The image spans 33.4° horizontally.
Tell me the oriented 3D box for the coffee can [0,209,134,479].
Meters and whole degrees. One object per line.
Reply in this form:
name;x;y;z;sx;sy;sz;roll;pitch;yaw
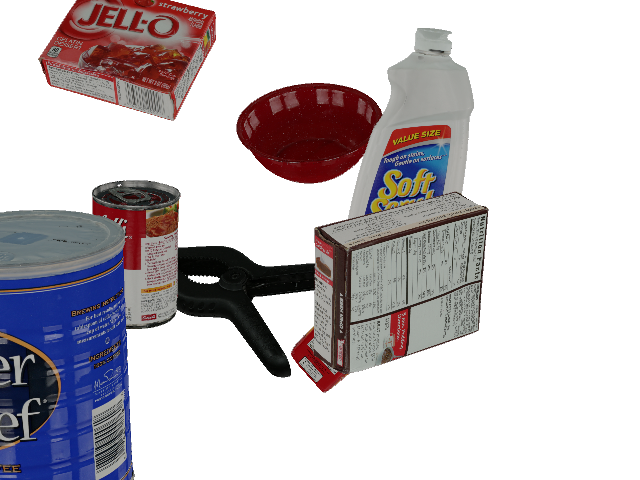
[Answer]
coffee can;-0.151;0.064;0.555;0.103;0.140;0.103;0;16;0

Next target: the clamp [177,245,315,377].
clamp;-0.081;0.054;1.029;0.210;0.036;0.164;12;38;17

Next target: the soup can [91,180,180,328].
soup can;-0.146;0.010;0.842;0.068;0.102;0.068;3;20;-1

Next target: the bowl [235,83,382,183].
bowl;-0.011;-0.111;1.186;0.162;0.055;0.162;-3;38;2

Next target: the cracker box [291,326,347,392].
cracker box;0.078;0.067;1.270;0.214;0.072;0.164;-48;-8;31

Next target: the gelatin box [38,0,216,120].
gelatin box;-0.119;-0.121;0.668;0.089;0.073;0.030;17;-32;8

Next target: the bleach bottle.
bleach bottle;0.073;-0.057;0.926;0.102;0.251;0.068;9;16;9

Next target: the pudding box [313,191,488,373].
pudding box;0.050;0.026;0.667;0.113;0.090;0.039;-16;28;-32
